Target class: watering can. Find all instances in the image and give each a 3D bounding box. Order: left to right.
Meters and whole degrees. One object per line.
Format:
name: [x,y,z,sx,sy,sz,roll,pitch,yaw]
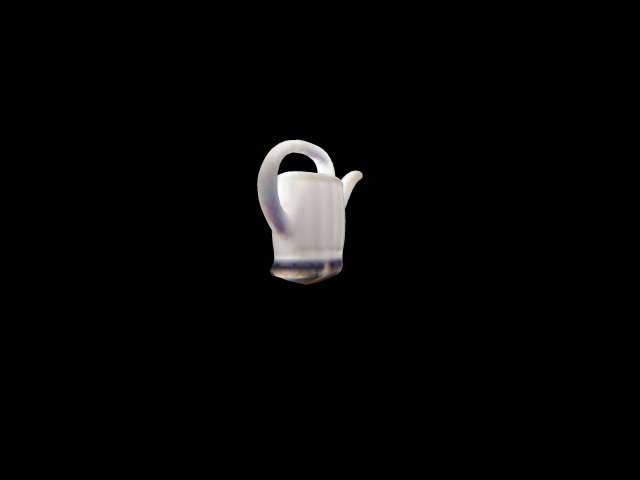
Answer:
watering can: [0.003,-0.043,0.850,0.104,0.225,0.347,-1,-2,27]
